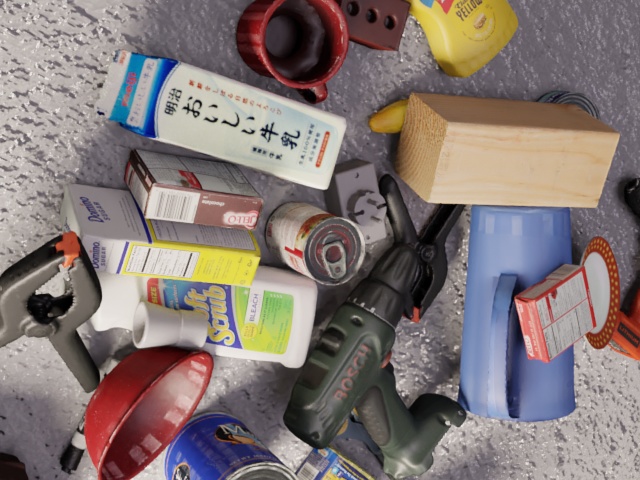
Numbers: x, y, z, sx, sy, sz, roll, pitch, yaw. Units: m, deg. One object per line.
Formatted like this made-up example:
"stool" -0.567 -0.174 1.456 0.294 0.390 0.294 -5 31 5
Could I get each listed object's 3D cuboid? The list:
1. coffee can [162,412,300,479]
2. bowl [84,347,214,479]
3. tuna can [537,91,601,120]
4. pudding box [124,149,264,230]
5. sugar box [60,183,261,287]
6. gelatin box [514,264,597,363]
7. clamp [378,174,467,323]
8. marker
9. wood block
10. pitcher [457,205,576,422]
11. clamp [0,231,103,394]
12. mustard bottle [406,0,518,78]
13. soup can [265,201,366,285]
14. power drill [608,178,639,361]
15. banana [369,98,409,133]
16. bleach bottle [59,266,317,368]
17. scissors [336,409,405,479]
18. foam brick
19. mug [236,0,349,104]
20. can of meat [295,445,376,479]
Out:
"coffee can" -0.089 0.244 1.072 0.102 0.140 0.103 -6 104 -25
"bowl" -0.175 0.159 1.030 0.162 0.055 0.162 -48 162 -22
"tuna can" 0.279 -0.128 1.227 0.086 0.034 0.086 -6 104 -25
"pudding box" -0.121 -0.048 1.016 0.113 0.090 0.039 9 111 -27
"sugar box" -0.151 -0.004 1.010 0.176 0.093 0.048 5 122 -25
"gelatin box" 0.247 0.076 1.119 0.089 0.030 0.073 -29 112 -32
"clamp" 0.101 0.004 1.167 0.120 0.039 0.171 10 97 -25
"marker" -0.225 0.176 1.059 0.020 0.020 0.121 28 89 -28
"wood block" 0.194 -0.093 1.121 0.205 0.091 0.090 1 116 -23
"pitcher" 0.219 0.075 1.186 0.144 0.149 0.243 -5 100 -21
"clamp" -0.245 0.073 0.965 0.164 0.036 0.210 14 132 -33
"mustard bottle" 0.124 -0.269 1.106 0.096 0.058 0.191 -45 116 -11
"soup can" -0.007 0.001 1.078 0.068 0.102 0.068 -6 104 -25
"power drill" 0.397 0.039 1.309 0.184 0.057 0.187 39 84 -24
"banana" 0.145 -0.120 1.161 0.197 0.037 0.069 19 91 -28
"bleach bottle" -0.132 0.069 1.057 0.250 0.068 0.102 6 102 -24
"scissors" 0.045 0.234 1.205 0.096 0.016 0.202 -22 110 -19
"foam brick" 0.041 -0.227 1.079 0.078 0.051 0.053 13 95 -27
"mug" -0.026 -0.186 1.038 0.093 0.082 0.117 -34 114 -15
"can of meat" 0.014 0.281 1.178 0.102 0.058 0.084 43 79 -28
